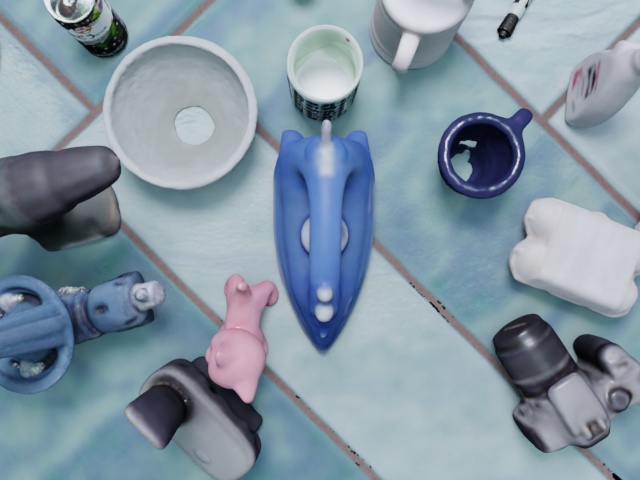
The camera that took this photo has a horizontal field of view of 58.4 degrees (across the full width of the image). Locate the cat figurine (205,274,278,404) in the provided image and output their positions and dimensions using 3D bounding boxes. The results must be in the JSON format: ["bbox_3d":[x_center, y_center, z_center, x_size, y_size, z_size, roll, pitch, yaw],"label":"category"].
[{"bbox_3d":[-0.087,0.103,0.617,0.067,0.117,0.128,7,88,0],"label":"cat figurine"}]

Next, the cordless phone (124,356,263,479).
[{"bbox_3d":[-0.132,0.197,0.580,0.147,0.185,0.094,43,88,1],"label":"cordless phone"}]

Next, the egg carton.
[{"bbox_3d":[0.294,0.019,0.650,0.150,0.069,0.107,21,88,0],"label":"egg carton"}]

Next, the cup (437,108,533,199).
[{"bbox_3d":[0.178,-0.097,0.639,0.118,0.095,0.092,-43,89,-2],"label":"cup"}]

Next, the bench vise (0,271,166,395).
[{"bbox_3d":[-0.271,0.074,0.564,0.207,0.219,0.121,-36,89,-2],"label":"bench vise"}]

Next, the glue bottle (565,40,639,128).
[{"bbox_3d":[0.314,-0.174,0.604,0.037,0.173,0.078,5,88,0],"label":"glue bottle"}]

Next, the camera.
[{"bbox_3d":[0.268,0.145,0.630,0.143,0.100,0.137,-33,89,-2],"label":"camera"}]

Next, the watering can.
[{"bbox_3d":[0.109,-0.265,0.593,0.101,0.194,0.173,-4,88,-1],"label":"watering can"}]

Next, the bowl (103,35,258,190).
[{"bbox_3d":[-0.149,-0.136,0.644,0.167,0.074,0.167,0,88,-1],"label":"bowl"}]

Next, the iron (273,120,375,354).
[{"bbox_3d":[0.006,0.002,0.610,0.118,0.141,0.258,-1,88,-1],"label":"iron"}]

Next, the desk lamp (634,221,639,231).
[{"bbox_3d":[0.428,-0.028,0.582,0.118,0.213,0.203,-33,89,-1],"label":"desk lamp"}]

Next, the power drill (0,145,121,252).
[{"bbox_3d":[-0.281,-0.036,0.572,0.229,0.208,0.076,-17,88,-1],"label":"power drill"}]
